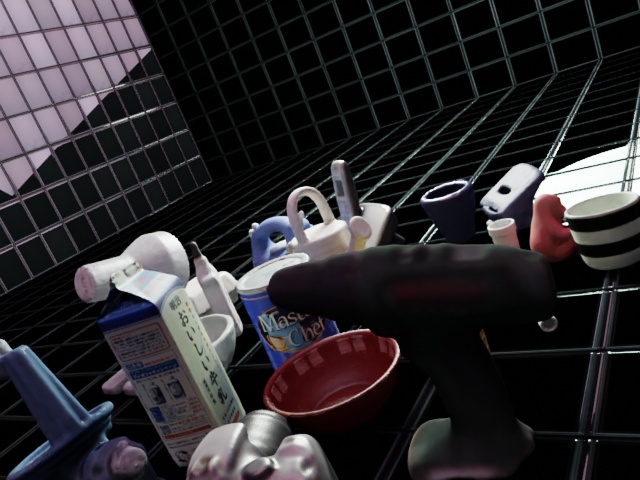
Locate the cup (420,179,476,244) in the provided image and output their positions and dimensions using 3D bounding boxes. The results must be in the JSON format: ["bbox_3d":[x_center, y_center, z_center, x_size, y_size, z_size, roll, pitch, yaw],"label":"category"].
[{"bbox_3d":[0.234,-0.048,0.985,0.091,0.095,0.118,-9,20,40],"label":"cup"}]

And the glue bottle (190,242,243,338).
[{"bbox_3d":[-0.180,0.082,0.968,0.037,0.173,0.078,-25,16,-10],"label":"glue bottle"}]

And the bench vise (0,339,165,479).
[{"bbox_3d":[-0.251,0.192,0.598,0.207,0.220,0.122,-15,17,23],"label":"bench vise"}]

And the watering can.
[{"bbox_3d":[0.010,0.002,0.935,0.172,0.194,0.101,-16,16,21],"label":"watering can"}]

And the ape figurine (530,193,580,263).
[{"bbox_3d":[0.318,-0.020,0.779,0.076,0.092,0.078,-20,15,6],"label":"ape figurine"}]

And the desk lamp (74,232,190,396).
[{"bbox_3d":[-0.297,0.112,0.948,0.117,0.214,0.204,-11,19,35],"label":"desk lamp"}]

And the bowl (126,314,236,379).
[{"bbox_3d":[-0.189,0.180,0.830,0.167,0.075,0.167,-20,15,6],"label":"bowl"}]

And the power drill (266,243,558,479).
[{"bbox_3d":[0.087,0.096,0.478,0.229,0.209,0.076,-16,17,22],"label":"power drill"}]

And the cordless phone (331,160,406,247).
[{"bbox_3d":[0.074,-0.062,1.082,0.094,0.185,0.147,-29,17,-23],"label":"cordless phone"}]

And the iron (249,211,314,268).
[{"bbox_3d":[-0.078,0.016,1.112,0.119,0.141,0.257,-33,19,-36],"label":"iron"}]

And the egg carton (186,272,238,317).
[{"bbox_3d":[-0.231,0.118,1.113,0.107,0.069,0.151,-9,20,39],"label":"egg carton"}]

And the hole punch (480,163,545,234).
[{"bbox_3d":[0.317,-0.067,0.941,0.101,0.091,0.108,-22,15,0],"label":"hole punch"}]

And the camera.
[{"bbox_3d":[-0.052,0.204,0.509,0.143,0.101,0.137,-18,16,15],"label":"camera"}]
